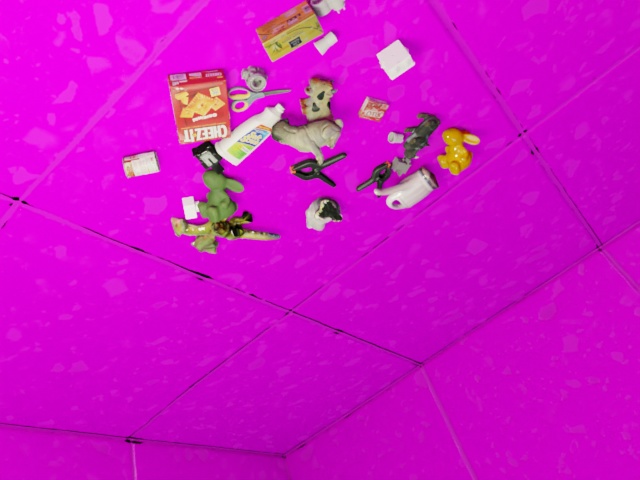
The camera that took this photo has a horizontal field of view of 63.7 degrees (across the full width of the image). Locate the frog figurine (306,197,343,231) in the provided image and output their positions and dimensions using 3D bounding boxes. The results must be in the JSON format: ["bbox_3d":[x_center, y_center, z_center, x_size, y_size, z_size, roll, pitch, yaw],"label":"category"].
[{"bbox_3d":[0.006,-0.104,2.057,0.138,0.123,0.158,-14,176,-23],"label":"frog figurine"}]

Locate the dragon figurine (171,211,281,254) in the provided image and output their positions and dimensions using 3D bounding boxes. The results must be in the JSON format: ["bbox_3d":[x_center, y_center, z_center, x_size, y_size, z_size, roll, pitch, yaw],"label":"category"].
[{"bbox_3d":[-0.375,-0.016,1.975,0.407,0.125,0.239,23,140,-39],"label":"dragon figurine"}]

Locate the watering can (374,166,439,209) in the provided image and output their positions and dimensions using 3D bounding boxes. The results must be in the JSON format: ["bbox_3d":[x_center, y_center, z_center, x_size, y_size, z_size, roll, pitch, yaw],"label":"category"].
[{"bbox_3d":[0.352,-0.205,2.054,0.222,0.105,0.346,-37,158,17],"label":"watering can"}]
